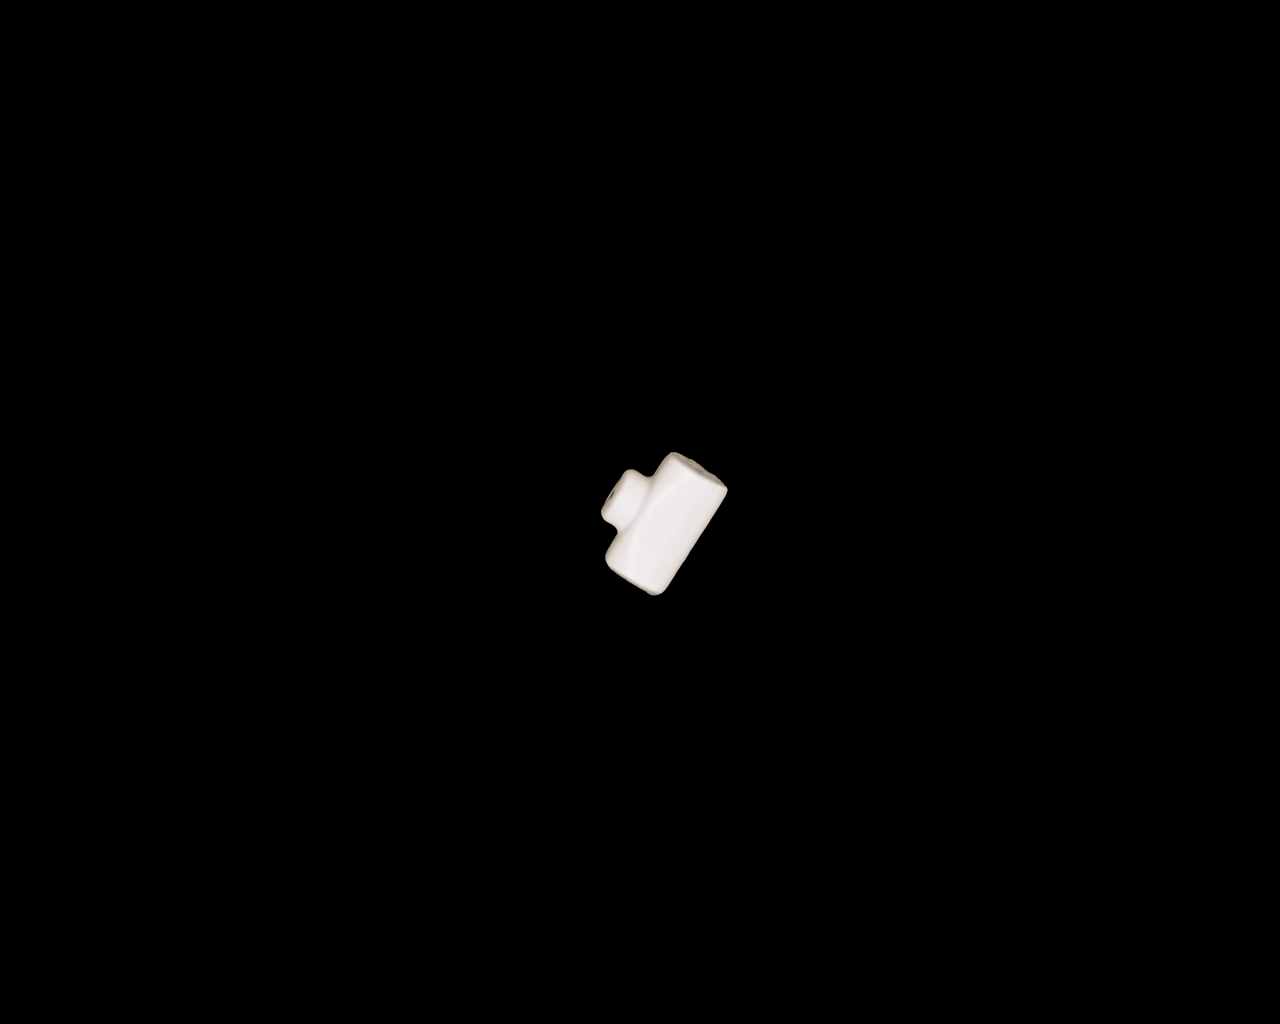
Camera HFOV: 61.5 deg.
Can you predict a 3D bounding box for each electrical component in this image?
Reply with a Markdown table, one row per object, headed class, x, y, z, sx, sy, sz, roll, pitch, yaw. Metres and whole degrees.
| class | x | y | z | sx | sy | sz | roll | pitch | yaw |
| --- | --- | --- | --- | --- | --- | --- | --- | --- | --- |
| electrical component | 0.001 | -0.003 | 0.650 | 0.079 | 0.077 | 0.044 | 31 | 8 | -5 |
